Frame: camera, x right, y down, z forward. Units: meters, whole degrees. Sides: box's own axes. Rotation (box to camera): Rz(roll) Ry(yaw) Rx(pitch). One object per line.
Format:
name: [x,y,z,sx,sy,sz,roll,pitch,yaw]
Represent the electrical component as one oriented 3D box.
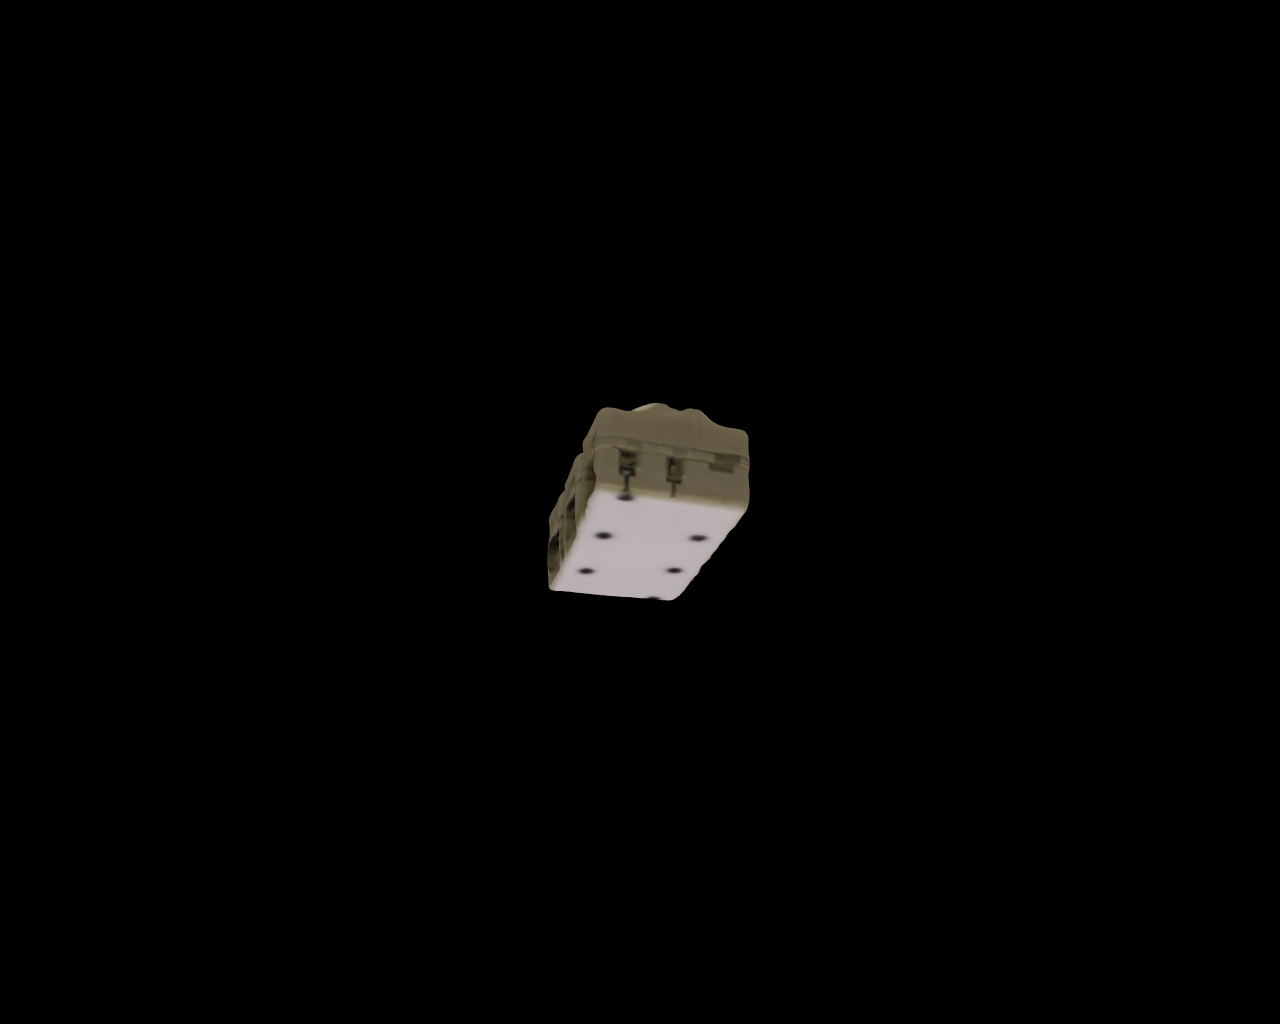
electrical component: [0.001,-0.003,0.650,0.089,0.062,0.150,7,-27,-14]
